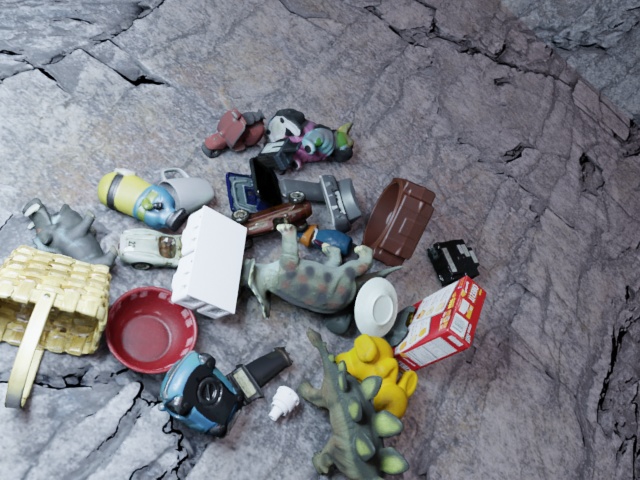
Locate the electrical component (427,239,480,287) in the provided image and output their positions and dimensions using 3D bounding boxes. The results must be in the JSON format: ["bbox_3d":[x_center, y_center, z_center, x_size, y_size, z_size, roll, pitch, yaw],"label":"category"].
[{"bbox_3d":[0.366,0.060,1.451,0.134,0.058,0.115,-3,65,-34],"label":"electrical component"}]

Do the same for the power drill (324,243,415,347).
[{"bbox_3d":[0.114,0.134,1.232,0.207,0.086,0.232,36,50,-13],"label":"power drill"}]

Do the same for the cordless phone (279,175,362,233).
[{"bbox_3d":[-0.004,-0.090,1.288,0.184,0.088,0.146,2,61,-34],"label":"cordless phone"}]

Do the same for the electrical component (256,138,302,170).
[{"bbox_3d":[-0.090,-0.208,1.291,0.047,0.119,0.075,61,39,-40],"label":"electrical component"}]

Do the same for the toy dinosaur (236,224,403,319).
[{"bbox_3d":[-0.010,0.088,1.115,0.405,0.131,0.192,15,78,-15],"label":"toy dinosaur"}]

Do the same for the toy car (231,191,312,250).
[{"bbox_3d":[-0.106,-0.040,1.171,0.202,0.089,0.053,-20,43,-25],"label":"toy car"}]

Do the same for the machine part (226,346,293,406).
[{"bbox_3d":[-0.114,0.256,1.040,0.084,0.039,0.139,47,50,13],"label":"machine part"}]

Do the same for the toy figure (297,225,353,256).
[{"bbox_3d":[-0.003,-0.004,1.241,0.155,0.057,0.064,17,3,16],"label":"toy figure"}]

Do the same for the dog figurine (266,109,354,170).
[{"bbox_3d":[-0.009,-0.273,1.401,0.191,0.108,0.219,51,44,9],"label":"dog figurine"}]

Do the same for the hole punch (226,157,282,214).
[{"bbox_3d":[-0.150,-0.110,1.230,0.115,0.092,0.142,32,37,-54],"label":"hole punch"}]

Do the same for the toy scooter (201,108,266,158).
[{"bbox_3d":[-0.188,-0.263,1.259,0.075,0.135,0.184,50,47,7],"label":"toy scooter"}]

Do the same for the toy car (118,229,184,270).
[{"bbox_3d":[-0.293,0.022,1.063,0.202,0.056,0.073,6,58,-28],"label":"toy car"}]

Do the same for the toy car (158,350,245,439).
[{"bbox_3d":[-0.213,0.266,0.924,0.161,0.103,0.109,50,49,-29],"label":"toy car"}]

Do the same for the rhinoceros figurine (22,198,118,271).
[{"bbox_3d":[-0.453,0.001,0.972,0.190,0.073,0.112,49,60,1],"label":"rhinoceros figurine"}]

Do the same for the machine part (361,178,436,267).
[{"bbox_3d":[0.180,-0.045,1.284,0.087,0.201,0.201,24,7,-9],"label":"machine part"}]

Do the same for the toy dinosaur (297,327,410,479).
[{"bbox_3d":[0.067,0.370,0.973,0.105,0.198,0.471,-8,64,-32],"label":"toy dinosaur"}]

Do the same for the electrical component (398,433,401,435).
[{"bbox_3d":[0.112,0.377,1.084,0.094,0.063,0.021,25,54,-16],"label":"electrical component"}]

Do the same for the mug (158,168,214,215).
[{"bbox_3d":[-0.286,-0.102,1.137,0.107,0.081,0.109,-17,71,-49],"label":"mug"}]

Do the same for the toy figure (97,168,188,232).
[{"bbox_3d":[-0.350,-0.076,1.050,0.180,0.082,0.089,33,49,10],"label":"toy figure"}]

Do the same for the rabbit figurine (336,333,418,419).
[{"bbox_3d":[0.126,0.299,1.110,0.162,0.122,0.173,28,25,-43],"label":"rabbit figurine"}]
